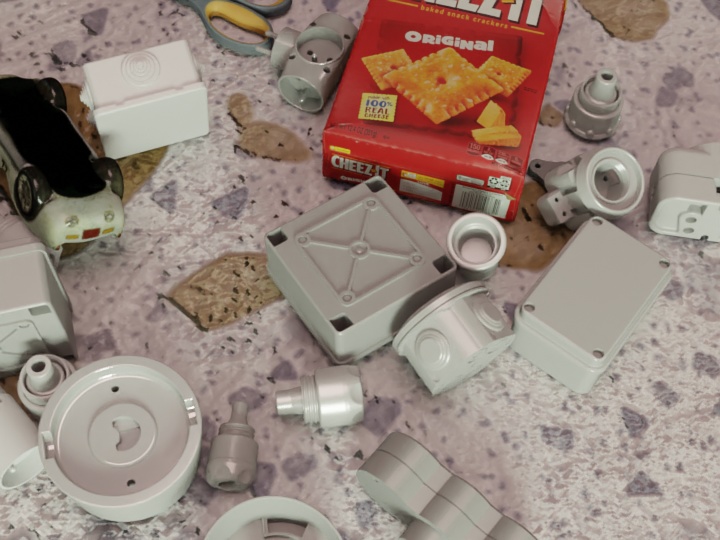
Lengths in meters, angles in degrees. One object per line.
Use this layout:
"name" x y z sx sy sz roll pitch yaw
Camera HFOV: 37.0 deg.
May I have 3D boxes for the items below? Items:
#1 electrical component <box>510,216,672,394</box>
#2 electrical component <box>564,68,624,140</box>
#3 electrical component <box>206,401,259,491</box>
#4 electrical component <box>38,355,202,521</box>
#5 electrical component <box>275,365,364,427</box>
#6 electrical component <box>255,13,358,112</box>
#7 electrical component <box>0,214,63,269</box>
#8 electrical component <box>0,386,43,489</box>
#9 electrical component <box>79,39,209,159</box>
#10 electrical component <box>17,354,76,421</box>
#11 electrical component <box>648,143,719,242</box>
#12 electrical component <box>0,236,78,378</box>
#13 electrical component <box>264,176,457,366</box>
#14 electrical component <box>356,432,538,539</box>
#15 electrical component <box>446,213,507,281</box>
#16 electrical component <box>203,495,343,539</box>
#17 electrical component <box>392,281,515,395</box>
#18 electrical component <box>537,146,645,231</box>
"electrical component" 0.172 0.025 0.808 0.078 0.057 0.113 35 65 16
"electrical component" 0.199 -0.143 0.899 0.048 0.062 0.048 1 61 -2
"electrical component" -0.088 0.122 0.757 0.035 0.035 0.061 5 59 0
"electrical component" -0.160 0.120 0.740 0.108 0.060 0.108 1 61 -2
"electrical component" -0.029 0.092 0.771 0.062 0.043 0.043 -6 61 -4
"electrical component" -0.051 -0.185 0.924 0.079 0.044 0.077 23 63 11
"electrical component" -0.263 -0.021 0.825 0.062 0.043 0.043 36 66 17
"electrical component" -0.256 0.109 0.753 0.043 0.043 0.081 -38 69 -21
"electrical component" -0.171 -0.137 0.863 0.100 0.099 0.048 -17 76 -11
"electrical component" -0.220 0.080 0.759 0.043 0.062 0.043 1 61 -2
"electrical component" 0.283 -0.062 0.863 0.095 0.053 0.059 9 61 3
"electrical component" -0.264 0.033 0.758 0.109 0.108 0.056 -12 65 -9
"electrical component" 0.000 0.000 0.811 0.109 0.056 0.108 -29 61 -17
"electrical component" 0.051 0.179 0.720 0.138 0.052 0.073 37 66 17
"electrical component" 0.089 -0.014 0.821 0.044 0.065 0.044 -1 77 6
"electrical component" -0.055 0.203 0.696 0.099 0.064 0.099 1 60 -2
"electrical component" 0.068 0.049 0.779 0.080 0.080 0.051 -30 72 -17
"electrical component" 0.187 -0.066 0.848 0.078 0.057 0.058 -30 94 -19
